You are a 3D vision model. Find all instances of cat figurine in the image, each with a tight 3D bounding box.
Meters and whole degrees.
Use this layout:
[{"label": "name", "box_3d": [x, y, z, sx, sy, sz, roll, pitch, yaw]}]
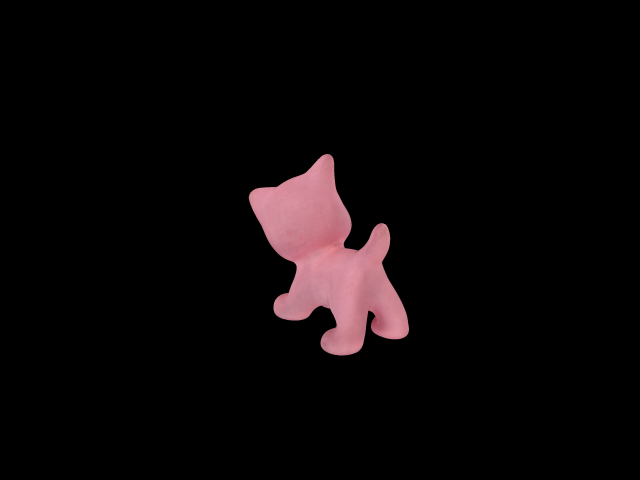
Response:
[{"label": "cat figurine", "box_3d": [0.004, 0.001, 0.400, 0.067, 0.118, 0.127, -13, 22, -35]}]
